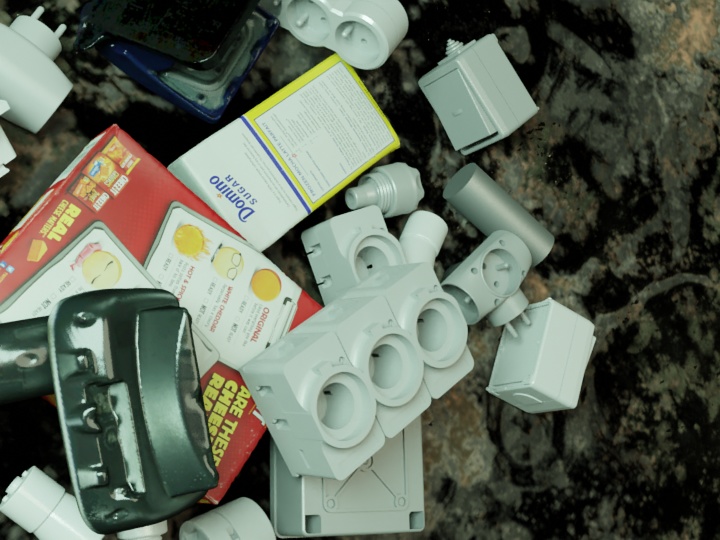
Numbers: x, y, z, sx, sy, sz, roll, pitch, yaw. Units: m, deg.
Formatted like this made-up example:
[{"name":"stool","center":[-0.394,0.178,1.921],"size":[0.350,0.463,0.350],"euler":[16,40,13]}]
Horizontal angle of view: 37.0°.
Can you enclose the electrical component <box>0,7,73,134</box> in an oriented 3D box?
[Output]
[{"name":"electrical component","center":[-0.234,-0.148,0.744],"size":[0.077,0.044,0.079],"euler":[38,62,-20]}]

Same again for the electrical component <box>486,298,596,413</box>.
[{"name":"electrical component","center":[0.161,0.071,0.931],"size":[0.061,0.062,0.096],"euler":[28,66,-24]}]

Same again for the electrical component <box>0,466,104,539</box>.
[{"name":"electrical component","center":[-0.200,0.159,0.699],"size":[0.065,0.044,0.044],"euler":[41,61,-12]}]

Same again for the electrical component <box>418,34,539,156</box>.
[{"name":"electrical component","center":[0.098,-0.156,0.943],"size":[0.061,0.062,0.096],"euler":[-39,101,-32]}]

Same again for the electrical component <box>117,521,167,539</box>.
[{"name":"electrical component","center":[-0.148,0.179,0.730],"size":[0.035,0.035,0.061],"euler":[-2,83,-32]}]

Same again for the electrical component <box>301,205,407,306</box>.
[{"name":"electrical component","center":[0.000,0.000,0.850],"size":[0.050,0.056,0.089],"euler":[-19,90,-34]}]

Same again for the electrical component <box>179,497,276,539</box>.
[{"name":"electrical component","center":[-0.091,0.191,0.752],"size":[0.047,0.055,0.055],"euler":[-22,91,-37]}]

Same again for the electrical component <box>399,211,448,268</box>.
[{"name":"electrical component","center":[0.047,-0.016,0.893],"size":[0.044,0.044,0.065],"euler":[37,58,-20]}]

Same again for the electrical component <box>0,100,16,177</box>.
[{"name":"electrical component","center":[-0.284,-0.066,0.678],"size":[0.121,0.079,0.063],"euler":[-44,132,-31]}]

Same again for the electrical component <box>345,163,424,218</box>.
[{"name":"electrical component","center":[0.018,-0.064,0.883],"size":[0.062,0.043,0.043],"euler":[-15,87,-33]}]

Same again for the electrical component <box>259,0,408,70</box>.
[{"name":"electrical component","center":[-0.024,-0.219,0.860],"size":[0.138,0.052,0.073],"euler":[26,53,10]}]

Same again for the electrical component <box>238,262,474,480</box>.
[{"name":"electrical component","center":[0.004,0.068,0.756],"size":[0.150,0.062,0.089],"euler":[-35,107,-35]}]

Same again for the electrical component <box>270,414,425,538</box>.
[{"name":"electrical component","center":[-0.010,0.145,0.811],"size":[0.109,0.056,0.108],"euler":[6,76,-31]}]

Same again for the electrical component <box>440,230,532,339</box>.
[{"name":"electrical component","center":[0.114,0.020,0.896],"size":[0.077,0.044,0.079],"euler":[-42,102,-31]}]
